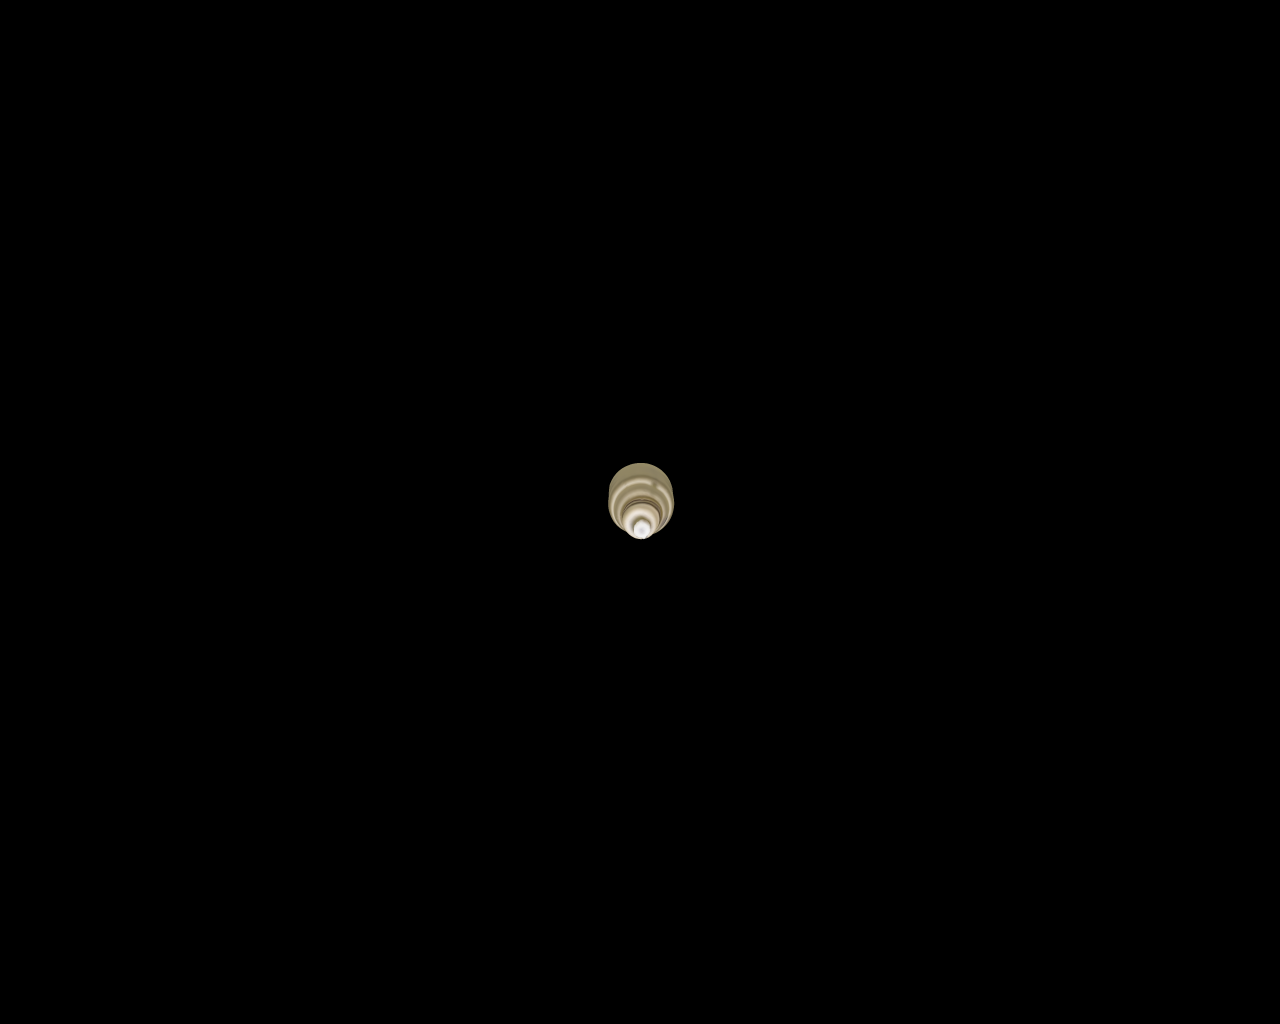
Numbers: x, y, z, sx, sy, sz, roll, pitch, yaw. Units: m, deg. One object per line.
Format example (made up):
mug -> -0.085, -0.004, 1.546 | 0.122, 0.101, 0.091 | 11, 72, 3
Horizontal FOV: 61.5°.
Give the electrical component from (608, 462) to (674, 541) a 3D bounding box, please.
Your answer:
electrical component -> 0.001, -0.003, 0.650 | 0.040, 0.040, 0.078 | 0, 20, 0
